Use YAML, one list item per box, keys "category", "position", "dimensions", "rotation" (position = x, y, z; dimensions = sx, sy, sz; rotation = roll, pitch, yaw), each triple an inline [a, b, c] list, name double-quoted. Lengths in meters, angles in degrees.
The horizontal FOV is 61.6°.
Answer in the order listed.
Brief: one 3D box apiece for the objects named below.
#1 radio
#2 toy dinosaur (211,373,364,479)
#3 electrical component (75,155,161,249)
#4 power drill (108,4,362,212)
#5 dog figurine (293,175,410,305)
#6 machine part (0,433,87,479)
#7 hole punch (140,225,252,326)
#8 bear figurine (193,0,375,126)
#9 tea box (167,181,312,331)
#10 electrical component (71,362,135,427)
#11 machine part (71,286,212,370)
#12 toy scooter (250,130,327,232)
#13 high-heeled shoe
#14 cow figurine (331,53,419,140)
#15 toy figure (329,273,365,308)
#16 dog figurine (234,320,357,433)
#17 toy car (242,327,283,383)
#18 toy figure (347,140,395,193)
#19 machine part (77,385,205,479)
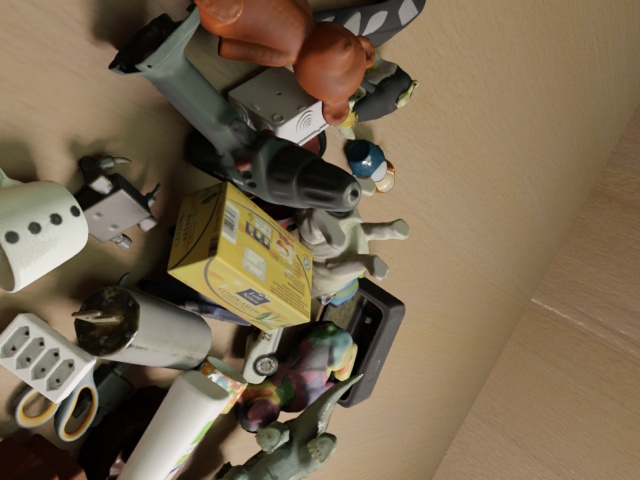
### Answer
- category: "radio"
  position: [0.062, 0.191, 1.016]
  dimensions: [0.073, 0.131, 0.229]
  rotation: [-3, 118, -55]
- category: "toy dinosaur"
  position: [-0.072, 0.362, 0.872]
  dimensions: [0.405, 0.131, 0.192]
  rotation: [-38, 172, -5]
- category: "electrical component"
  position: [-0.208, -0.039, 0.549]
  dimensions: [0.078, 0.045, 0.102]
  rotation: [-32, 145, 9]
- category: "power drill"
  position: [-0.083, -0.115, 0.510]
  dimensions: [0.207, 0.232, 0.086]
  rotation: [42, 75, -41]
- category: "dog figurine"
  position: [-0.002, 0.001, 0.723]
  dimensions: [0.121, 0.172, 0.190]
  rotation: [-43, -171, -38]
- category: "machine part"
  position: [-0.349, 0.320, 0.557]
  dimensions: [0.201, 0.087, 0.201]
  rotation: [-41, 152, -49]
- category: "hole punch"
  position: [-0.134, 0.047, 0.656]
  dimensions: [0.142, 0.116, 0.092]
  rotation: [36, 77, -58]
- category: "bear figurine"
  position: [-0.023, -0.207, 0.532]
  dimensions: [0.196, 0.132, 0.120]
  rotation: [31, 85, -18]
- category: "tea box"
  position: [-0.079, 0.024, 0.593]
  dimensions: [0.169, 0.068, 0.098]
  rotation: [45, 38, -45]
- category: "electrical component"
  position: [-0.262, 0.186, 0.668]
  dimensions: [0.094, 0.021, 0.063]
  rotation: [-50, 146, -17]
- category: "machine part"
  position: [-0.196, 0.107, 0.622]
  dimensions: [0.079, 0.079, 0.243]
  rotation: [-57, 158, -5]
- category: "toy scooter"
  position: [-0.063, -0.075, 0.691]
  dimensions: [0.135, 0.075, 0.183]
  rotation: [-22, 136, -45]
- category: "high-heeled shoe"
  position: [0.049, -0.305, 0.696]
  dimensions: [0.145, 0.086, 0.248]
  rotation: [32, 68, -28]
- category: "cow figurine"
  position: [0.058, -0.190, 0.744]
  dimensions: [0.167, 0.098, 0.068]
  rotation: [-41, 149, -28]
- category: "toy figure"
  position: [0.026, 0.047, 0.893]
  dimensions: [0.082, 0.089, 0.179]
  rotation: [-48, 144, -28]
- category: "dog figurine"
  position: [-0.054, 0.234, 0.914]
  dimensions: [0.219, 0.109, 0.191]
  rotation: [-3, 123, -50]
- category: "toy car"
  position: [-0.075, 0.127, 0.830]
  dimensions: [0.073, 0.056, 0.201]
  rotation: [-104, -149, -71]
- category: "toy figure"
  position: [0.090, -0.113, 0.890]
  dimensions: [0.064, 0.058, 0.154]
  rotation: [-25, 154, 17]
- category: "machine part"
  position: [-0.242, 0.282, 0.741]
  dimensions: [0.179, 0.056, 0.179]
  rotation: [-33, 138, -35]
